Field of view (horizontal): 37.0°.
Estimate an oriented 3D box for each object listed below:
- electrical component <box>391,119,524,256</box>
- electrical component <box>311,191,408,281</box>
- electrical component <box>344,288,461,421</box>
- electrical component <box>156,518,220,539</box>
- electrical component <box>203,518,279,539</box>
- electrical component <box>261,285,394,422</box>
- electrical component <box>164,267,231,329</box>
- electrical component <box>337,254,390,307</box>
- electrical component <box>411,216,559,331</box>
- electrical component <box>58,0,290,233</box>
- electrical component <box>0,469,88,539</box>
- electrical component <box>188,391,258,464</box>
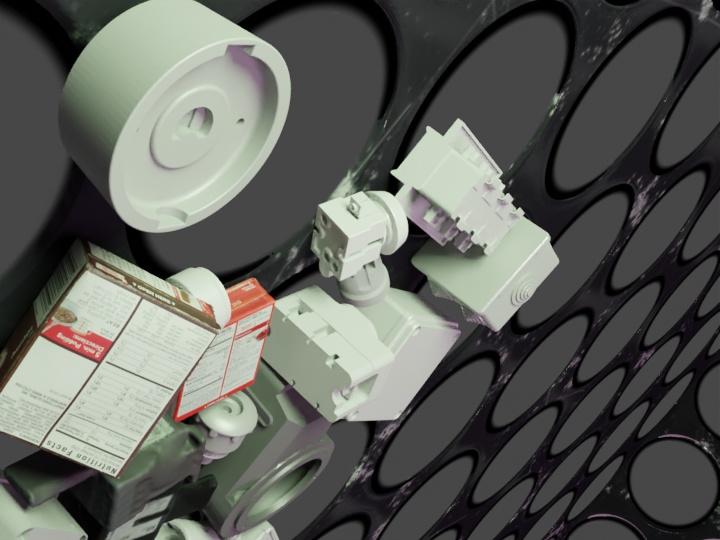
[{"bbox_3d":[0.080,-0.057,0.835,0.078,0.063,0.121,-51,155,3],"label":"electrical component"},{"bbox_3d":[0.000,-0.028,0.768,0.055,0.048,0.066,-24,146,-30],"label":"electrical component"},{"bbox_3d":[0.021,0.073,0.932,0.108,0.056,0.109,-54,155,11],"label":"electrical component"},{"bbox_3d":[-0.148,0.230,0.878,0.055,0.055,0.047,-49,152,-1],"label":"electrical component"},{"bbox_3d":[-0.112,0.246,0.961,0.062,0.061,0.096,-40,146,-20],"label":"electrical component"},{"bbox_3d":[-0.024,0.059,0.796,0.056,0.089,0.050,-23,144,-44],"label":"electrical component"},{"bbox_3d":[-0.113,0.027,0.658,0.055,0.045,0.045,-29,149,-38],"label":"electrical component"},{"bbox_3d":[0.000,0.000,0.815,0.040,0.040,0.046,-41,149,-17],"label":"electrical component"},{"bbox_3d":[0.108,-0.008,0.914,0.099,0.100,0.048,-48,143,-4],"label":"electrical component"},{"bbox_3d":[-0.094,-0.079,0.519,0.108,0.060,0.108,-38,153,-23],"label":"electrical component"},{"bbox_3d":[-0.236,0.180,0.657,0.113,0.057,0.078,-49,156,-2],"label":"electrical component"},{"bbox_3d":[-0.108,0.119,0.800,0.048,0.048,0.062,-19,148,-48],"label":"electrical component"}]
